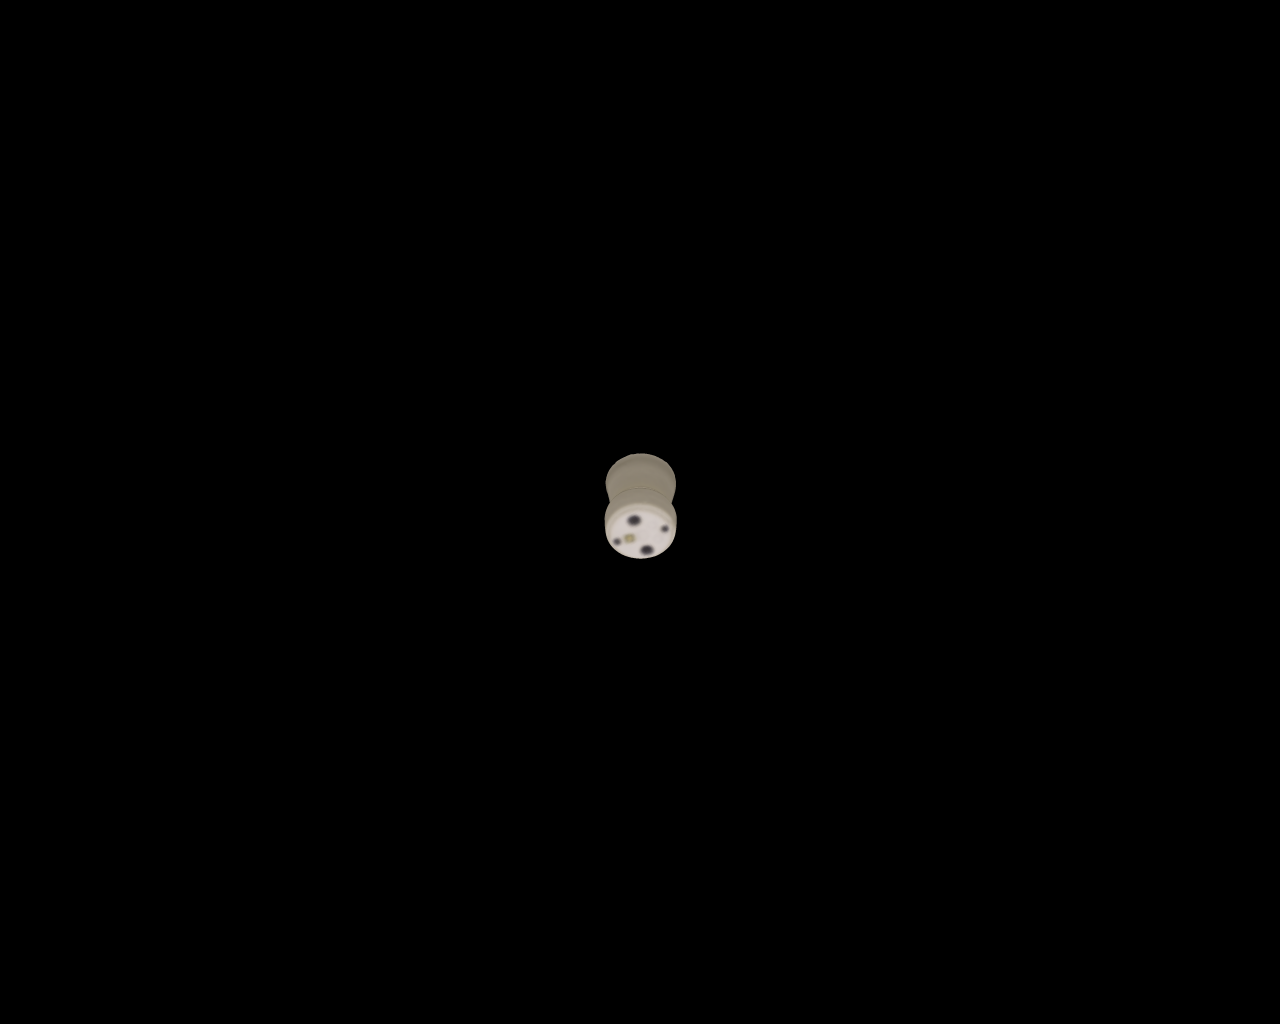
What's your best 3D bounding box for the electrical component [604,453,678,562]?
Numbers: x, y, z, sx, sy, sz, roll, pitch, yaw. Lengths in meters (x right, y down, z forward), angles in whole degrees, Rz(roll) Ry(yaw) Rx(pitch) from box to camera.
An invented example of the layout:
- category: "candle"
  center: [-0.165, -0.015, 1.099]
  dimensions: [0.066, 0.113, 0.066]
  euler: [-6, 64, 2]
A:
- category: "electrical component"
  center: [0.001, -0.003, 0.650]
  dimensions: [0.045, 0.044, 0.055]
  euler: [0, 37, 0]
